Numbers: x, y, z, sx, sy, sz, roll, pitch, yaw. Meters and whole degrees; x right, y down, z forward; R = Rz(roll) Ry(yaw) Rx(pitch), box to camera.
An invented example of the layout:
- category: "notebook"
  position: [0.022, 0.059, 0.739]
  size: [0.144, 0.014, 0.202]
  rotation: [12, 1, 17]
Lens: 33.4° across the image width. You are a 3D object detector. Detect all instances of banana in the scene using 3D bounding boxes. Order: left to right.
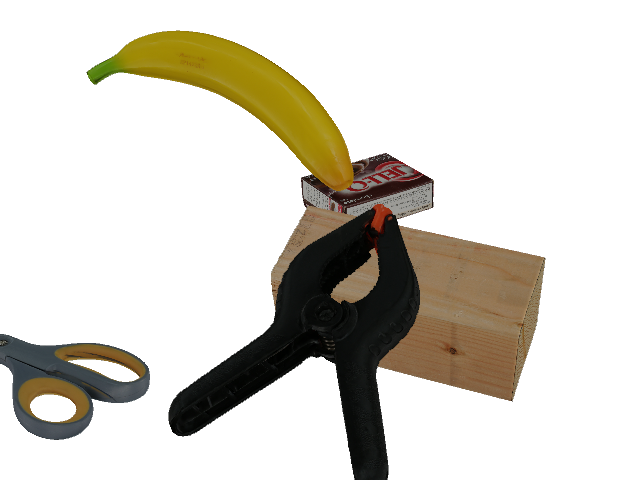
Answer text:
- category: "banana"
  position: [-0.057, -0.099, 0.729]
  size: [0.198, 0.069, 0.037]
  rotation: [23, -10, 10]

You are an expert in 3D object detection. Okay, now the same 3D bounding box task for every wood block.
- category: "wood block"
  position: [0.073, 0.051, 0.893]
  size: [0.206, 0.091, 0.090]
  rotation: [13, 49, 17]

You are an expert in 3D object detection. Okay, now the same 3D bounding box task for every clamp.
- category: "clamp"
  position: [0.012, 0.056, 0.568]
  size: [0.120, 0.171, 0.039]
  rotation: [26, -26, 21]

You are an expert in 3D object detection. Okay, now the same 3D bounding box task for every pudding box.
- category: "pudding box"
  position: [0.049, -0.050, 1.124]
  size: [0.113, 0.039, 0.090]
  rotation: [-20, 31, -24]

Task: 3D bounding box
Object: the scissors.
- category: "scissors"
  position: [-0.213, 0.084, 0.704]
  size: [0.202, 0.016, 0.096]
  rotation: [9, 31, 13]
